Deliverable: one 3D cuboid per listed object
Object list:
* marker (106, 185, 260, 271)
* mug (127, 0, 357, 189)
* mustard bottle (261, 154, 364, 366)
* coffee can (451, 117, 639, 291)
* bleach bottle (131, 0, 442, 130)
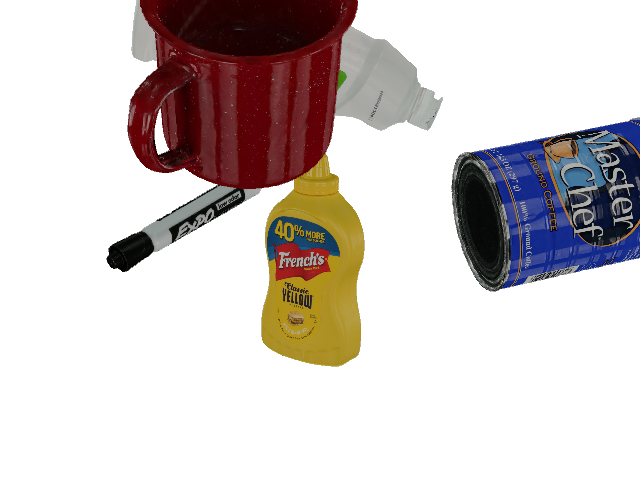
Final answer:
[{"bbox_3d":[-0.087,-0.013,0.685,0.120,0.020,0.020,-33,21,-36],"label":"marker"},{"bbox_3d":[-0.040,-0.071,0.478,0.093,0.081,0.117,31,53,22],"label":"mug"},{"bbox_3d":[-0.006,0.014,0.979,0.096,0.192,0.058,14,20,33],"label":"mustard bottle"},{"bbox_3d":[0.179,-0.027,0.775,0.140,0.103,0.103,-12,2,-10],"label":"coffee can"},{"bbox_3d":[-0.024,-0.147,0.863,0.251,0.068,0.103,23,-32,0],"label":"bleach bottle"}]
